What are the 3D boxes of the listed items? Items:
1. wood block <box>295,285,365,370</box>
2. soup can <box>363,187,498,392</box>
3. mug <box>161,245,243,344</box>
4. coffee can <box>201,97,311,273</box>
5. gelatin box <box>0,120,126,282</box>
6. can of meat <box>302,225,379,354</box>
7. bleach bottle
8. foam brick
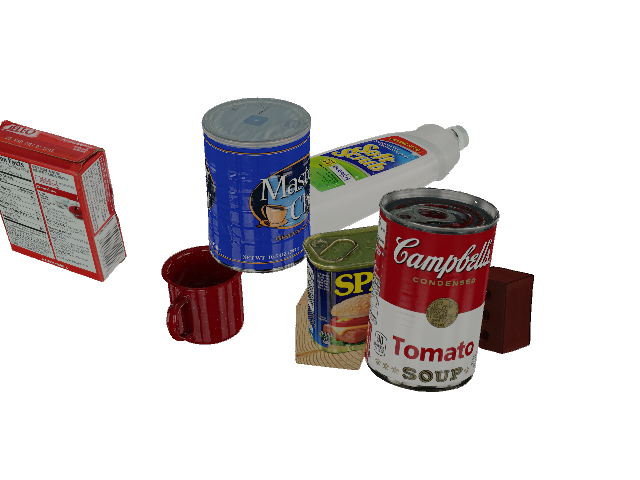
[{"bbox_3d":[0.031,0.094,1.502,0.091,0.090,0.206,5,20,10],"label":"wood block"},{"bbox_3d":[0.063,0.028,0.621,0.068,0.102,0.068,4,21,-2],"label":"soup can"},{"bbox_3d":[-0.134,0.070,1.200,0.093,0.081,0.117,12,34,22],"label":"mug"},{"bbox_3d":[-0.060,-0.054,1.034,0.103,0.140,0.103,0,30,0],"label":"coffee can"},{"bbox_3d":[-0.162,-0.024,0.651,0.073,0.089,0.030,17,45,21],"label":"gelatin box"},{"bbox_3d":[0.038,0.039,0.864,0.102,0.084,0.057,-8,29,-13],"label":"can of meat"},{"bbox_3d":[0.062,-0.082,1.232,0.250,0.068,0.103,-25,44,-26],"label":"bleach bottle"},{"bbox_3d":[0.184,0.071,1.105,0.053,0.078,0.051,13,19,42],"label":"foam brick"}]
